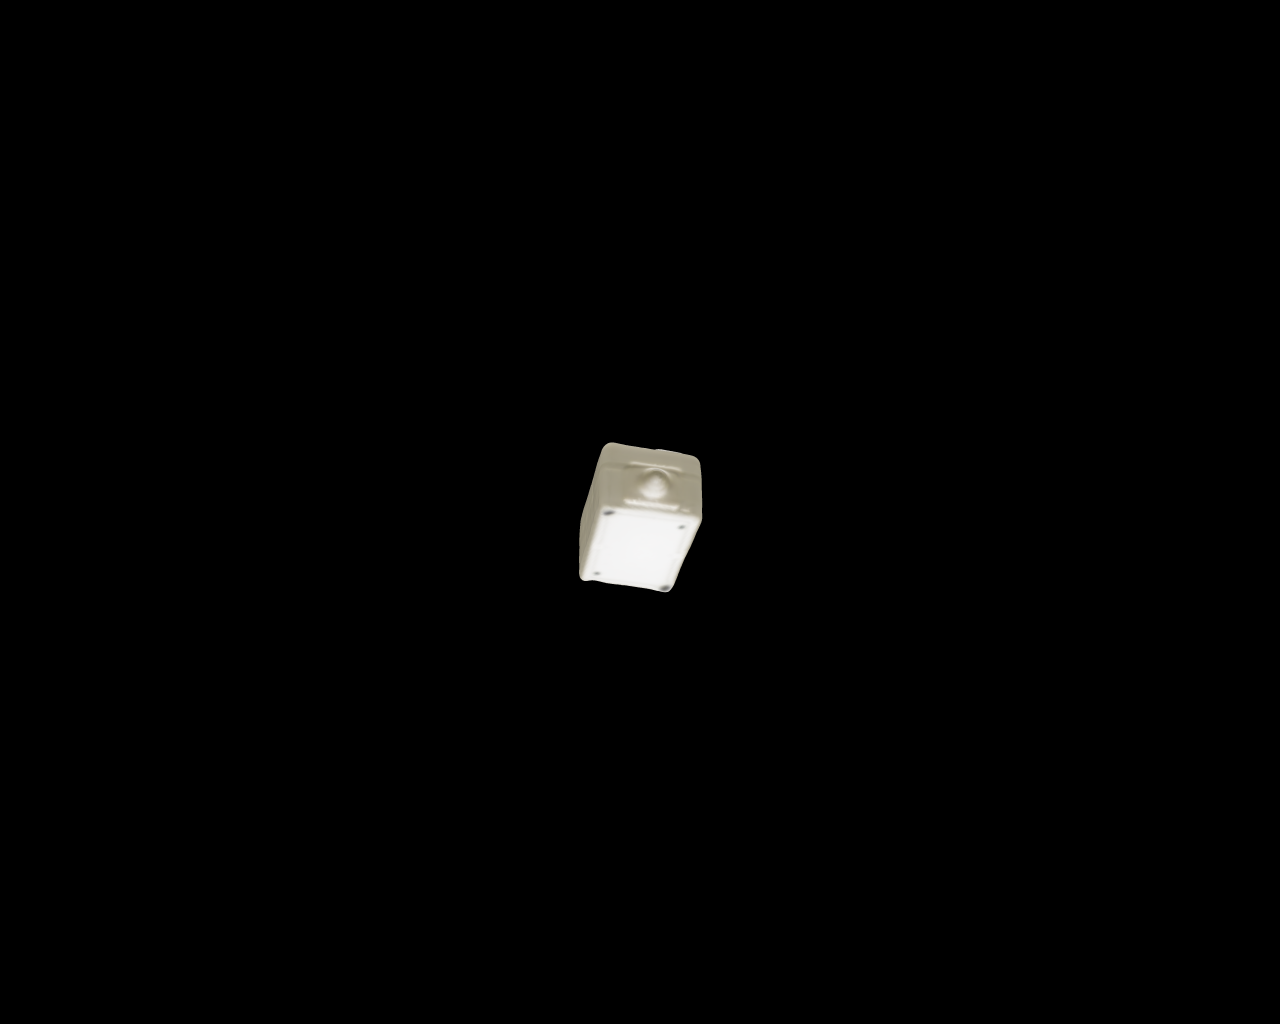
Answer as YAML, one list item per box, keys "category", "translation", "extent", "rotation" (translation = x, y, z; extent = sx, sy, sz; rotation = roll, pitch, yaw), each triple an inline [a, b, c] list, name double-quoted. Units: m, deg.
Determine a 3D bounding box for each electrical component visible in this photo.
- category: "electrical component"
  translation: [0.001, -0.003, 0.650]
  extent: [0.062, 0.061, 0.096]
  rotation: [8, -39, -10]
